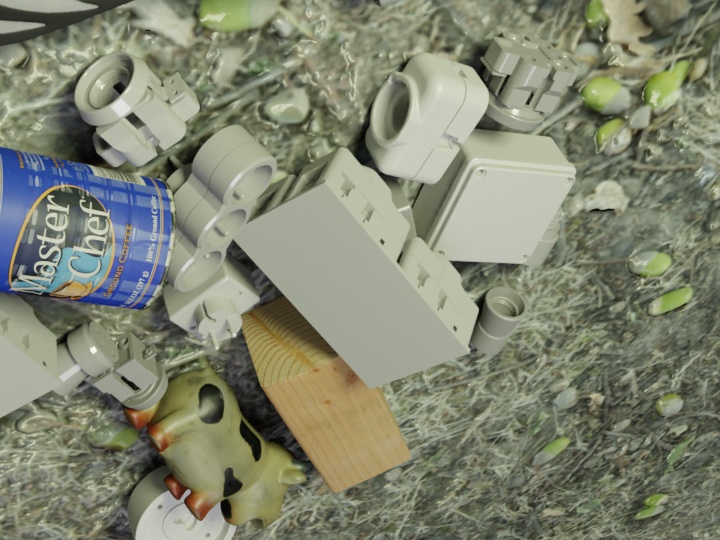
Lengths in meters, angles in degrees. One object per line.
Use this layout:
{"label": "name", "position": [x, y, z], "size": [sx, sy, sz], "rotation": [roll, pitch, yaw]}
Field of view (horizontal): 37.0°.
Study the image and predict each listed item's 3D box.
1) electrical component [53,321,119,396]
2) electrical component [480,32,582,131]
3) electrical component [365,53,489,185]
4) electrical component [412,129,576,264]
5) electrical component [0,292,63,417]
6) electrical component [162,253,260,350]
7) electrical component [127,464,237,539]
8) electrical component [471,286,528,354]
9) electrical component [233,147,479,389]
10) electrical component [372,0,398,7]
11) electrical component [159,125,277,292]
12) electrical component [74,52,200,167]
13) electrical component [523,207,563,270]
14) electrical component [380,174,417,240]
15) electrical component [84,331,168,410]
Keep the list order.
{"label": "electrical component", "position": [-0.241, 0.075, 0.918], "size": [0.055, 0.045, 0.045], "rotation": [-31, 138, 7]}
{"label": "electrical component", "position": [0.128, -0.148, 0.852], "size": [0.078, 0.058, 0.057], "rotation": [4, 129, -29]}
{"label": "electrical component", "position": [0.048, -0.119, 0.845], "size": [0.059, 0.053, 0.095], "rotation": [10, 128, -33]}
{"label": "electrical component", "position": [0.113, -0.063, 0.933], "size": [0.109, 0.056, 0.108], "rotation": [2, 132, -27]}
{"label": "electrical component", "position": [-0.330, 0.043, 0.821], "size": [0.105, 0.060, 0.186], "rotation": [-28, 136, 9]}
{"label": "electrical component", "position": [-0.122, 0.034, 0.907], "size": [0.066, 0.076, 0.047], "rotation": [-36, 137, 13]}
{"label": "electrical component", "position": [-0.187, 0.248, 1.106], "size": [0.108, 0.060, 0.108], "rotation": [-12, 116, -24]}
{"label": "electrical component", "position": [0.136, 0.053, 1.078], "size": [0.044, 0.044, 0.065], "rotation": [-3, 140, -22]}
{"label": "electrical component", "position": [0.000, 0.000, 0.873], "size": [0.105, 0.060, 0.186], "rotation": [-24, 117, 35]}
{"label": "electrical component", "position": [0.026, -0.214, 0.743], "size": [0.055, 0.048, 0.066], "rotation": [-34, 138, 0]}
{"label": "electrical component", "position": [-0.126, -0.056, 0.821], "size": [0.052, 0.074, 0.138], "rotation": [-20, 150, -55]}
{"label": "electrical component", "position": [-0.161, -0.114, 0.750], "size": [0.078, 0.058, 0.057], "rotation": [-32, 141, 9]}
{"label": "electrical component", "position": [0.165, -0.039, 0.995], "size": [0.040, 0.040, 0.078], "rotation": [3, 132, -28]}
{"label": "electrical component", "position": [0.007, -0.029, 0.925], "size": [0.076, 0.047, 0.083], "rotation": [-20, 139, -5]}
{"label": "electrical component", "position": [-0.203, 0.093, 0.955], "size": [0.066, 0.048, 0.055], "rotation": [-31, 131, 8]}
